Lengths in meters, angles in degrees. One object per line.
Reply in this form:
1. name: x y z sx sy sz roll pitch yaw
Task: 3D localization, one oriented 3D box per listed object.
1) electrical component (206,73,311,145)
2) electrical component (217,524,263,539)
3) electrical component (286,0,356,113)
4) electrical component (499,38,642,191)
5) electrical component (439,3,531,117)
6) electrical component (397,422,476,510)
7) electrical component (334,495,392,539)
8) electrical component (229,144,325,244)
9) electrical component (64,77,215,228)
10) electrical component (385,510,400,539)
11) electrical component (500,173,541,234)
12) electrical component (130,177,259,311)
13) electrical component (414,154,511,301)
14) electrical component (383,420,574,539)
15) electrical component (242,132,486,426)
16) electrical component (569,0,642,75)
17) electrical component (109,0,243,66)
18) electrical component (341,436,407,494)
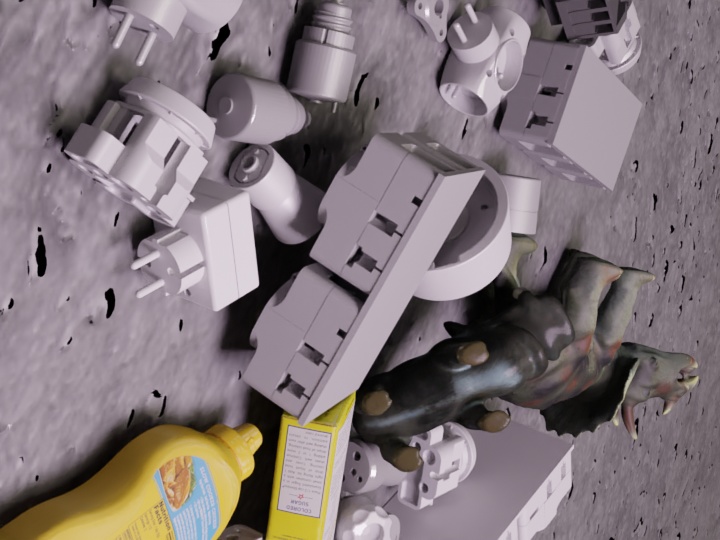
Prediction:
1. electrical component: -0.059 -0.097 0.664 0.078 0.040 0.040 0 105 -54
2. electrical component: -0.103 0.213 0.734 0.078 0.058 0.057 -7 108 -53
3. electrical component: -0.022 -0.143 0.695 0.040 0.040 0.078 2 103 -54
4. electrical component: 0.189 -0.138 0.970 0.150 0.062 0.089 21 88 -56
5. electrical component: 0.092 -0.173 0.835 0.077 0.044 0.079 -61 144 -15
6. electrical component: 0.065 0.164 0.942 0.057 0.058 0.078 -12 115 -48
7. electrical component: -0.005 0.199 0.855 0.043 0.062 0.043 -7 105 -29
8. electrical component: -0.054 -0.051 0.693 0.065 0.044 0.044 46 68 -47
9. electrical component: -0.115 -0.067 0.586 0.057 0.058 0.078 -61 144 -11
10. electrical component: -0.003 0.263 0.878 0.138 0.074 0.052 -62 144 -14
11. electrical component: 0.128 -0.059 0.931 0.055 0.055 0.047 -1 102 -54
12. electrical component: -0.105 -0.009 0.636 0.077 0.047 0.065 -33 131 -42
13. electrical component: 0.063 -0.028 0.811 0.108 0.108 0.060 -56 149 -21
14. electrical component: 0.102 0.218 0.976 0.186 0.105 0.060 -40 135 -38
15. electrical component: 0.000 0.000 0.717 0.186 0.060 0.105 -61 167 16
16. electrical component: 0.227 -0.217 0.992 0.078 0.058 0.057 -59 141 -17
17. electrical component: -0.108 -0.148 0.570 0.077 0.044 0.079 34 77 -55
18. electrical component: 0.007 0.156 0.870 0.055 0.045 0.045 2 103 -54
